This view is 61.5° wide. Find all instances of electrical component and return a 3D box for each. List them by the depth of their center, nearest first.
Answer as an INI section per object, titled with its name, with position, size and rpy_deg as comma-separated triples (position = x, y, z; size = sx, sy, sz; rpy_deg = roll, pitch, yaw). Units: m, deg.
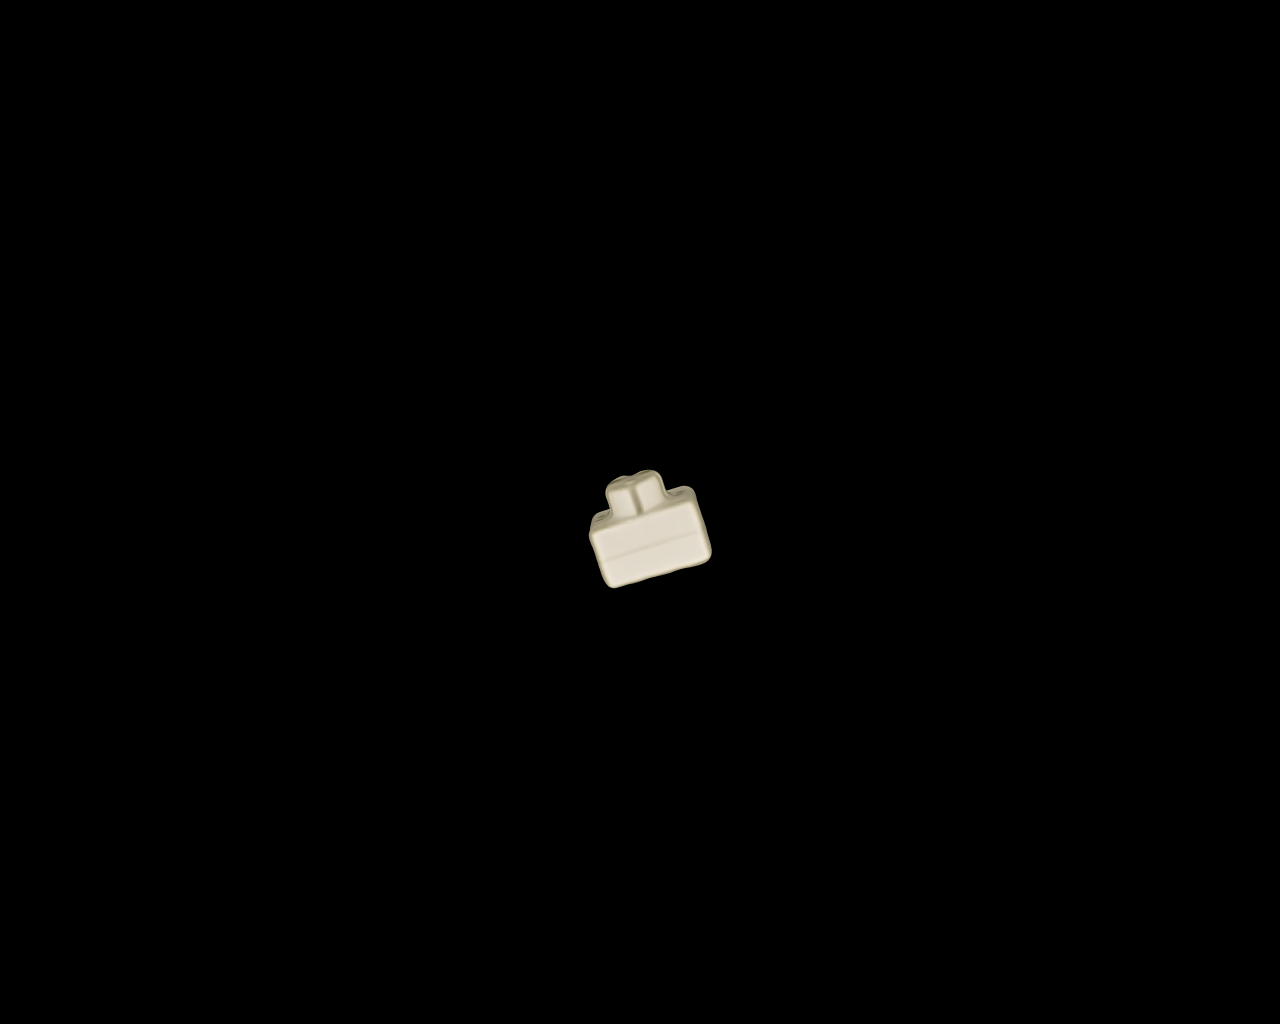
[electrical component]
position = 0.001, -0.003, 0.650
size = 0.066, 0.076, 0.047
rpy_deg = -18, 11, 4
